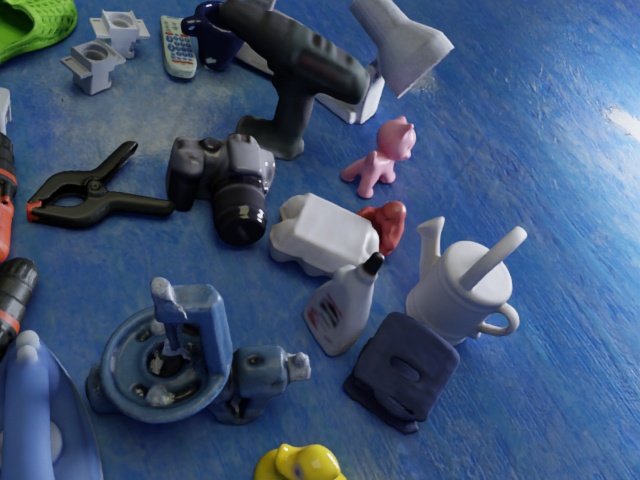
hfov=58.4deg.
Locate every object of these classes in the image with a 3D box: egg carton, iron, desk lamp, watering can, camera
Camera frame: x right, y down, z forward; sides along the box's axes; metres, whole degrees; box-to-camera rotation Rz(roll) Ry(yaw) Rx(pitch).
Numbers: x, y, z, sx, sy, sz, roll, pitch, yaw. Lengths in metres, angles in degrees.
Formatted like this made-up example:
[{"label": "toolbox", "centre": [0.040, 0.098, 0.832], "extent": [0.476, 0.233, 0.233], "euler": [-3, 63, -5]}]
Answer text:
[{"label": "egg carton", "centre": [0.007, 0.003, 0.778], "extent": [0.150, 0.069, 0.107], "euler": [24, 47, -6]}, {"label": "iron", "centre": [-0.242, 0.165, 0.475], "extent": [0.119, 0.141, 0.258], "euler": [-2, 54, -27]}, {"label": "desk lamp", "centre": [0.094, -0.302, 0.970], "extent": [0.203, 0.213, 0.118], "euler": [38, 47, 8]}, {"label": "watering can", "centre": [0.191, 0.046, 0.744], "extent": [0.173, 0.194, 0.101], "euler": [31, 46, 2]}, {"label": "camera", "centre": [-0.122, -0.069, 0.753], "extent": [0.143, 0.100, 0.136], "euler": [4, 52, -23]}]

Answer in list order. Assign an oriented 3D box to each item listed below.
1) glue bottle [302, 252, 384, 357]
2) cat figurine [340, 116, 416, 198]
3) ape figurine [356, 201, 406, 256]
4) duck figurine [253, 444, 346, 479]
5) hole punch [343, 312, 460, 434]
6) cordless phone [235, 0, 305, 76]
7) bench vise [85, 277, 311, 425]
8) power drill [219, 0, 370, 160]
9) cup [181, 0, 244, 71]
[{"label": "glue bottle", "centre": [0.033, 0.066, 0.667], "extent": [0.037, 0.173, 0.078], "euler": [-22, 64, -37]}, {"label": "cat figurine", "centre": [0.104, -0.143, 0.911], "extent": [0.067, 0.117, 0.128], "euler": [42, 48, 11]}, {"label": "ape figurine", "centre": [0.092, -0.023, 0.824], "extent": [0.076, 0.092, 0.077], "euler": [-4, 55, -28]}, {"label": "duck figurine", "centre": [-0.007, 0.236, 0.568], "extent": [0.104, 0.086, 0.077], "euler": [27, 47, -3]}, {"label": "hole punch", "centre": [0.098, 0.157, 0.679], "extent": [0.108, 0.091, 0.101], "euler": [34, 47, 4]}, {"label": "cordless phone", "centre": [-0.071, -0.378, 0.974], "extent": [0.147, 0.185, 0.094], "euler": [23, 47, -6]}, {"label": "bench vise", "centre": [-0.106, 0.096, 0.543], "extent": [0.208, 0.219, 0.121], "euler": [-9, 58, -31]}, {"label": "power drill", "centre": [-0.054, -0.223, 0.838], "extent": [0.230, 0.208, 0.075], "euler": [13, 49, -15]}, {"label": "cup", "centre": [-0.179, -0.328, 0.944], "extent": [0.118, 0.095, 0.091], "euler": [-19, 63, -35]}]
